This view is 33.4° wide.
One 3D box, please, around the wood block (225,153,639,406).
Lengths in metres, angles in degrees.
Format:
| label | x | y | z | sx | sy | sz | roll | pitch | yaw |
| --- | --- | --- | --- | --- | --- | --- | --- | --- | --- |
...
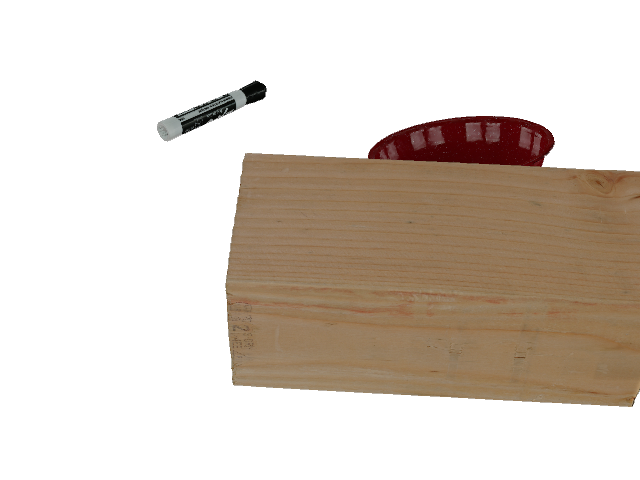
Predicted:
| label | x | y | z | sx | sy | sz | roll | pitch | yaw |
| --- | --- | --- | --- | --- | --- | --- | --- | --- | --- |
| wood block | 0.060 | 0.021 | 0.548 | 0.206 | 0.091 | 0.090 | 3 | -41 | 1 |

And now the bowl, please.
| label | x | y | z | sx | sy | sz | roll | pitch | yaw |
| --- | --- | --- | --- | --- | --- | --- | --- | --- | --- |
| bowl | 0.125 | -0.059 | 0.938 | 0.162 | 0.055 | 0.162 | -8 | 23 | 3 |

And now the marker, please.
| label | x | y | z | sx | sy | sz | roll | pitch | yaw |
| --- | --- | --- | --- | --- | --- | --- | --- | --- | --- |
| marker | -0.098 | -0.122 | 0.990 | 0.120 | 0.020 | 0.020 | -30 | 18 | -34 |
